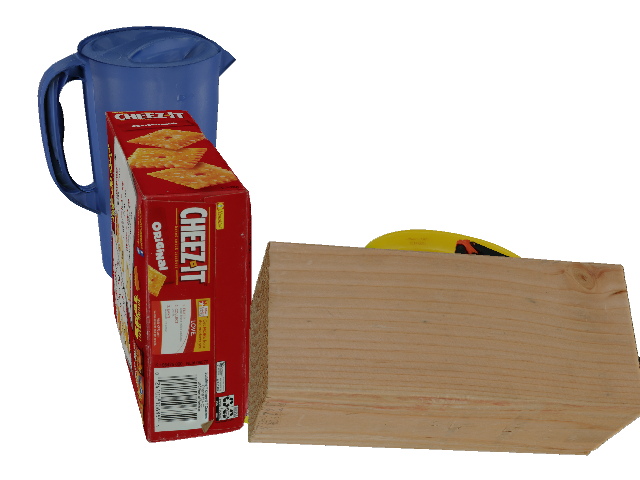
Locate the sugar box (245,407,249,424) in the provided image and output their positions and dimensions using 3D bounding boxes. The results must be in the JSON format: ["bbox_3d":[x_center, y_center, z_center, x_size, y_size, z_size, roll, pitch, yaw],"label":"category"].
[{"bbox_3d":[-0.030,0.095,0.923,0.093,0.048,0.176,15,29,25],"label":"sugar box"}]

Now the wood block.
[{"bbox_3d":[0.065,0.065,0.614,0.206,0.091,0.090,4,-29,-9],"label":"wood block"}]

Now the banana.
[{"bbox_3d":[0.131,0.020,1.084,0.198,0.037,0.069,6,43,11],"label":"banana"}]

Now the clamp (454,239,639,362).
[{"bbox_3d":[0.160,0.061,0.808,0.120,0.039,0.171,-4,45,-21],"label":"clamp"}]

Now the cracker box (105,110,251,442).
[{"bbox_3d":[-0.102,0.012,0.733,0.072,0.164,0.214,-4,21,-15],"label":"cracker box"}]

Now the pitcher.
[{"bbox_3d":[-0.172,-0.077,1.033,0.149,0.243,0.144,10,27,14],"label":"pitcher"}]
